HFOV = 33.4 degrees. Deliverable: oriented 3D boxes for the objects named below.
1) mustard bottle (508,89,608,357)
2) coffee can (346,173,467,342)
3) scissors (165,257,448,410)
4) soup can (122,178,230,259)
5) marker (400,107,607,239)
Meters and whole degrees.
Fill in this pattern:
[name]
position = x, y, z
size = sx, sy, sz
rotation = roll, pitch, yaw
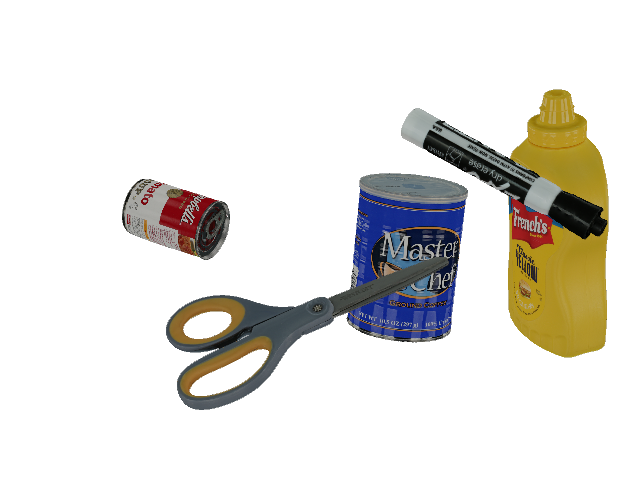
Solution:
[mustard bottle]
position = 0.172, -0.017, 0.779
size = 0.058, 0.192, 0.096
rotation = -12, 28, -13
[coffee can]
position = 0.082, 0.014, 1.022
size = 0.103, 0.140, 0.103
rotation = 5, 14, -1
[scissors]
position = -0.019, 0.043, 0.725
size = 0.201, 0.016, 0.096
rotation = -33, 49, -20
[soup can]
position = -0.162, -0.025, 1.198
size = 0.102, 0.068, 0.068
rotation = 18, 7, 22
[marker]
position = 0.097, -0.035, 0.569
size = 0.121, 0.020, 0.020
rotation = 32, 12, 21
